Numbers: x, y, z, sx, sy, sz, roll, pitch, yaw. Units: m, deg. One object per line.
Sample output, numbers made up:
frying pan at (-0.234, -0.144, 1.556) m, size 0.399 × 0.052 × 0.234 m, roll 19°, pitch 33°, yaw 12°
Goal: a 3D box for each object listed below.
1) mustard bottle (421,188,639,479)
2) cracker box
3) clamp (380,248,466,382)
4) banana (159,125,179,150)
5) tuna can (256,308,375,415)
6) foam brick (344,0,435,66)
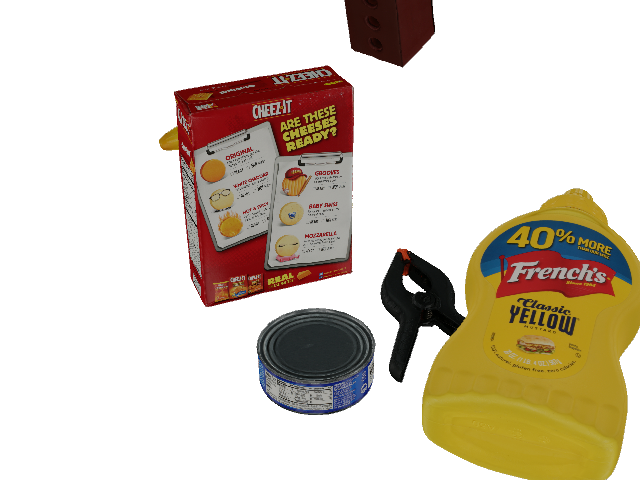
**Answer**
mustard bottle at (0.123, 0.036, 0.572) m, size 0.096 × 0.058 × 0.191 m, roll 10°, pitch 43°, yaw 17°
cracker box at (-0.053, -0.054, 1.061) m, size 0.164 × 0.214 × 0.072 m, roll -13°, pitch 33°, yaw -18°
clamp at (0.121, 0.077, 1.122) m, size 0.120 × 0.171 × 0.039 m, roll 3°, pitch -44°, yaw -11°
banana at (-0.099, -0.131, 1.315) m, size 0.198 × 0.037 × 0.069 m, roll 6°, pitch 40°, yaw 15°
tuna can at (-0.003, 0.088, 0.778) m, size 0.086 × 0.034 × 0.086 m, roll -1°, pitch 32°, yaw 0°
foam brick at (0.054, -0.187, 0.844) m, size 0.053 × 0.051 × 0.078 m, roll 24°, pitch -31°, yaw 27°
